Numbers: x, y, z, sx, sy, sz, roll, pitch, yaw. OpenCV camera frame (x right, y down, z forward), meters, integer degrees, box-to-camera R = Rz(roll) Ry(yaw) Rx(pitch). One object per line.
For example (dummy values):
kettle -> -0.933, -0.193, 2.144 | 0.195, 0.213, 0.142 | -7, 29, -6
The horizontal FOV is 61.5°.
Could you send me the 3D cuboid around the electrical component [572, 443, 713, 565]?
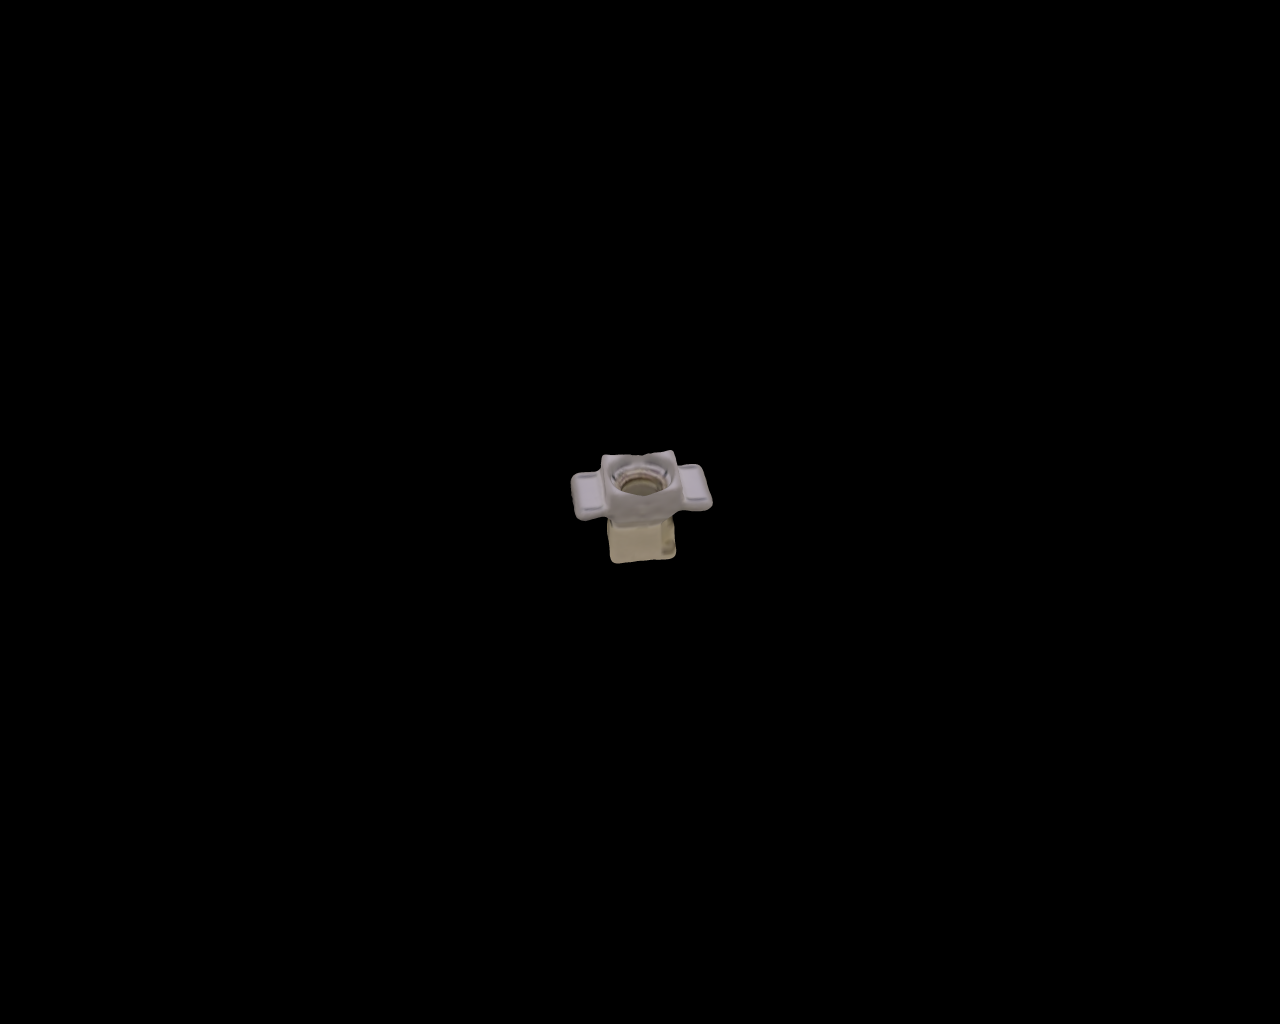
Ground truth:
electrical component -> 0.001, -0.003, 0.650 | 0.081, 0.063, 0.042 | -4, 39, -4
